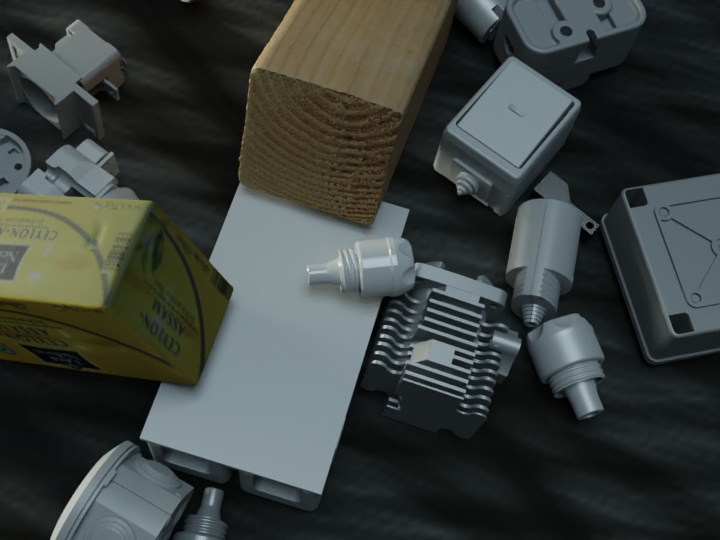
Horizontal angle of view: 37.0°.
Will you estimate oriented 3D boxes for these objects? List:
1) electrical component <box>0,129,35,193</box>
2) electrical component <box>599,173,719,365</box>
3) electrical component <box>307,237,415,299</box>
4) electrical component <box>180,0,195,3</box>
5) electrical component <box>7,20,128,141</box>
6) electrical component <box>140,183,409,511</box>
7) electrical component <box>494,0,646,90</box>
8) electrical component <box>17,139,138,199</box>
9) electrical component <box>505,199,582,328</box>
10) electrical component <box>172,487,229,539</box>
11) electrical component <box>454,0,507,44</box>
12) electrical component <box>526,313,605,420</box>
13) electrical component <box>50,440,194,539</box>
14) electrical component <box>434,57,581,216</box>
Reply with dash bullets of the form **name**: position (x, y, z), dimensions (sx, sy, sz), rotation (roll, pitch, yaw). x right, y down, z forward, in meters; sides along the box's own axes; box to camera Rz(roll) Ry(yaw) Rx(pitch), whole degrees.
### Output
- **electrical component**: position (-0.236, -0.056, 0.692), dimensions (0.055, 0.047, 0.055), rotation (2, 66, -4)
- **electrical component**: position (0.228, -0.003, 0.704), dimensions (0.109, 0.056, 0.108), rotation (-9, 67, -9)
- **electrical component**: position (0.000, 0.000, 0.627), dimensions (0.061, 0.035, 0.035), rotation (-6, 66, -5)
- **electrical component**: position (-0.139, -0.264, 0.792), dimensions (0.074, 0.052, 0.138), rotation (-40, 74, -20)
- **electrical component**: position (-0.198, -0.132, 0.734), dimensions (0.081, 0.042, 0.064), rotation (38, 64, 11)
- **electrical component**: position (-0.048, 0.040, 0.658), dimensions (0.105, 0.060, 0.186), rotation (17, 65, 3)
- **electrical component**: position (0.148, -0.168, 0.770), dimensions (0.095, 0.059, 0.053), rotation (-18, 69, -13)
- **electrical component**: position (-0.176, -0.038, 0.684), dimensions (0.057, 0.058, 0.078), rotation (35, 67, 14)
- **electrical component**: position (0.118, -0.001, 0.700), dimensions (0.043, 0.043, 0.081), rotation (13, 65, 1)
- **electrical component**: position (-0.090, 0.155, 0.616), dimensions (0.035, 0.035, 0.061), rotation (11, 63, 0)
- **electrical component**: position (0.086, -0.194, 0.788), dimensions (0.040, 0.040, 0.046), rotation (-37, 79, -19)
- **electrical component**: position (0.133, 0.062, 0.673), dimensions (0.043, 0.043, 0.062), rotation (-14, 69, -11)
- **electrical component**: position (-0.133, 0.140, 0.596), dimensions (0.051, 0.080, 0.080), rotation (30, 67, 3)
- **electrical component**: position (0.096, -0.088, 0.728), dimensions (0.062, 0.061, 0.096), rotation (37, 68, 11)
